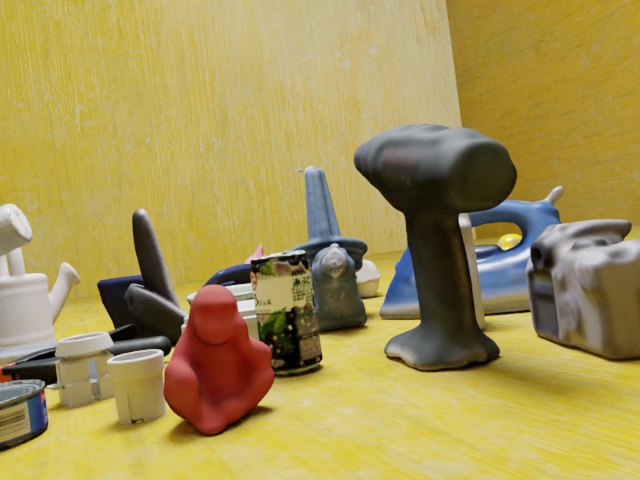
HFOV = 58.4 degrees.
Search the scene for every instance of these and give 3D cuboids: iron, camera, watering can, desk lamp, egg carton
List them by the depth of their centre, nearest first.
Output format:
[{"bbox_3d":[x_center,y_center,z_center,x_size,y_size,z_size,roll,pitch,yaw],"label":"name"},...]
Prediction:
[{"bbox_3d":[0.257,0.030,0.476,0.137,0.101,0.143,-7,0,-4],"label":"camera"},{"bbox_3d":[0.194,0.018,0.722,0.258,0.141,0.119,-7,0,11],"label":"iron"},{"bbox_3d":[-0.451,0.065,0.746,0.203,0.213,0.118,-7,0,-7],"label":"desk lamp"},{"bbox_3d":[-0.460,0.076,0.870,0.100,0.194,0.173,-7,0,26],"label":"watering can"},{"bbox_3d":[0.034,0.075,1.046,0.150,0.069,0.107,-7,0,-2],"label":"egg carton"}]

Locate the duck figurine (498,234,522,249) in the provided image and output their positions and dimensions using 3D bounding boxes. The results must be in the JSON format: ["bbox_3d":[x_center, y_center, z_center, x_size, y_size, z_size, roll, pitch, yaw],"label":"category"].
[{"bbox_3d":[0.291,0.033,0.850,0.077,0.086,0.105,-7,0,38],"label":"duck figurine"}]

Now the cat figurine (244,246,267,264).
[{"bbox_3d":[-0.121,0.071,1.118,0.067,0.118,0.128,-7,0,3],"label":"cat figurine"}]

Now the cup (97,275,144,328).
[{"bbox_3d":[-0.319,0.108,0.977,0.117,0.095,0.092,-7,0,39],"label":"cup"}]

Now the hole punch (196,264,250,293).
[{"bbox_3d":[-0.152,0.088,0.951,0.100,0.091,0.109,-7,0,43],"label":"hole punch"}]

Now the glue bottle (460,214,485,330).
[{"bbox_3d":[0.147,0.008,0.615,0.037,0.173,0.078,-7,0,4],"label":"glue bottle"}]

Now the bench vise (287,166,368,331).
[{"bbox_3d":[0.018,0.001,0.762,0.122,0.220,0.207,-7,0,-22],"label":"bench vise"}]

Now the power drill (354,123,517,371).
[{"bbox_3d":[0.088,-0.002,0.499,0.076,0.208,0.229,-7,0,-17],"label":"power drill"}]

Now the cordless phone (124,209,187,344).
[{"bbox_3d":[-0.230,0.051,0.801,0.094,0.185,0.147,-7,0,-22],"label":"cordless phone"}]

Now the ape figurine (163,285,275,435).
[{"bbox_3d":[-0.072,0.077,0.397,0.078,0.092,0.076,-7,0,-19],"label":"ape figurine"}]
